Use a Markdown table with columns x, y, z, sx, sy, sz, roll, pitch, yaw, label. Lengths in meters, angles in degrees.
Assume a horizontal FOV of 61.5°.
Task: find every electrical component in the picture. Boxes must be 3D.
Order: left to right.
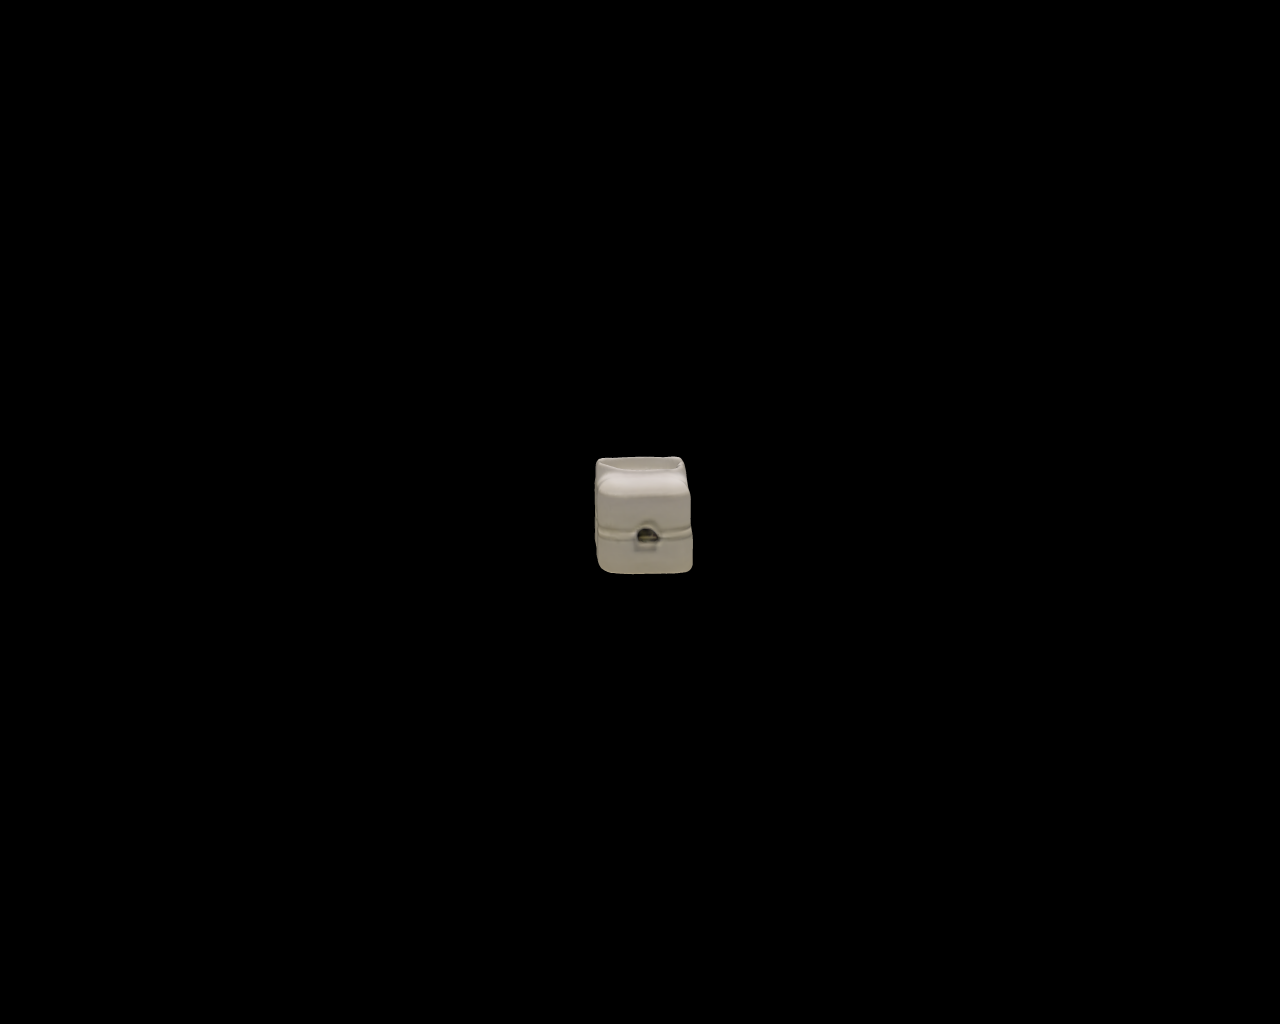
| x | y | z | sx | sy | sz | roll | pitch | yaw | label |
| --- | --- | --- | --- | --- | --- | --- | --- | --- | --- |
| 0.001 | -0.003 | 0.650 | 0.054 | 0.059 | 0.095 | -1 | 11 | -4 | electrical component |
